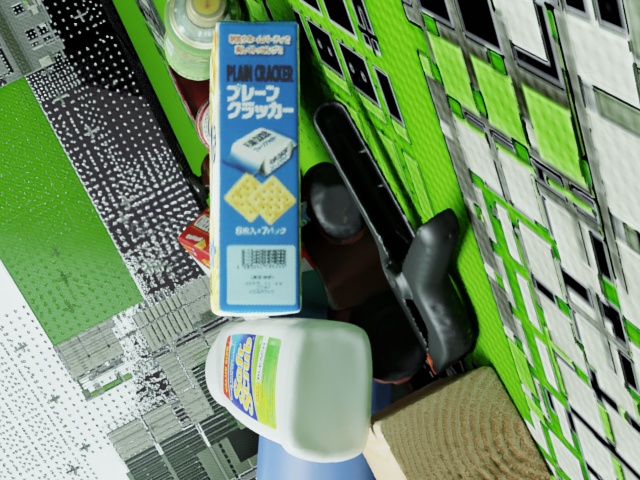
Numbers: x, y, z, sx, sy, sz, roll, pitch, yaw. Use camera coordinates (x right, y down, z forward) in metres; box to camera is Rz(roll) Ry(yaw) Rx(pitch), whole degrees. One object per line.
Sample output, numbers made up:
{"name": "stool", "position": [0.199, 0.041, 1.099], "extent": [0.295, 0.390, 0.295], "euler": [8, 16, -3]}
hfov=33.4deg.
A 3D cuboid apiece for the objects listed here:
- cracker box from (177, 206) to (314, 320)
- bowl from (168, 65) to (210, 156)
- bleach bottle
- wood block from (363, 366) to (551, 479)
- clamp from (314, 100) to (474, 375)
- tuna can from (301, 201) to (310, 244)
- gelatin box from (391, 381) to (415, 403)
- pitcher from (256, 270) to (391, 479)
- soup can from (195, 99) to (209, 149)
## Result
{"name": "cracker box", "position": [-0.032, 0.065, 1.108], "extent": [0.213, 0.072, 0.164], "euler": [52, 164, -31]}
{"name": "bowl", "position": [-0.124, -0.146, 1.281], "extent": [0.162, 0.055, 0.162], "euler": [156, 89, -87]}
{"name": "bleach bottle", "position": [-0.041, 0.114, 0.855], "extent": [0.251, 0.068, 0.102], "euler": [168, 107, -66]}
{"name": "wood block", "position": [0.091, 0.160, 0.814], "extent": [0.090, 0.090, 0.206], "euler": [62, 172, 7]}
{"name": "clamp", "position": [0.066, 0.020, 0.707], "extent": [0.165, 0.036, 0.210], "euler": [51, 167, 56]}
{"name": "tuna can", "position": [-0.007, 0.001, 1.126], "extent": [0.086, 0.033, 0.086], "euler": [61, 172, 14]}
{"name": "gelatin box", "position": [0.098, 0.190, 1.082], "extent": [0.089, 0.030, 0.073], "euler": [57, 172, 41]}
{"name": "pitcher", "position": [0.011, 0.153, 0.991], "extent": [0.149, 0.145, 0.243], "euler": [-125, 35, -67]}
{"name": "soup can", "position": [-0.095, -0.124, 1.155], "extent": [0.068, 0.068, 0.102], "euler": [65, 171, -13]}
